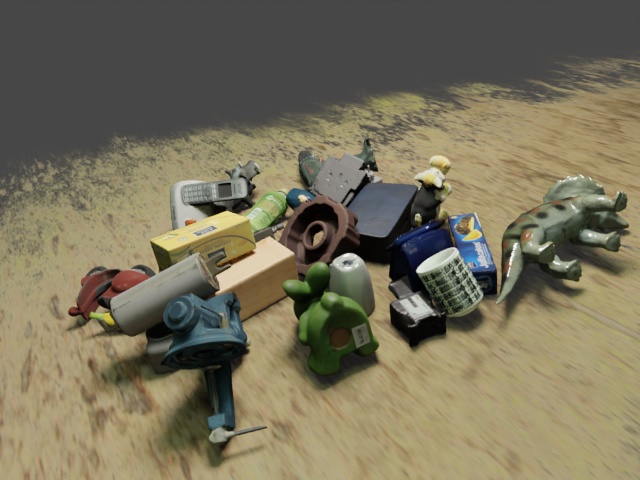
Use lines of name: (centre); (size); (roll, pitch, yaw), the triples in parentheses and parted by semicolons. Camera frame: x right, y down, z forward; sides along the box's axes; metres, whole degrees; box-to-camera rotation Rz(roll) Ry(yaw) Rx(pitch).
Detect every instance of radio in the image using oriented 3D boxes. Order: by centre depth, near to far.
radio: (0.128, -0.045, 1.185); (0.131, 0.073, 0.229); (8, 35, 25)

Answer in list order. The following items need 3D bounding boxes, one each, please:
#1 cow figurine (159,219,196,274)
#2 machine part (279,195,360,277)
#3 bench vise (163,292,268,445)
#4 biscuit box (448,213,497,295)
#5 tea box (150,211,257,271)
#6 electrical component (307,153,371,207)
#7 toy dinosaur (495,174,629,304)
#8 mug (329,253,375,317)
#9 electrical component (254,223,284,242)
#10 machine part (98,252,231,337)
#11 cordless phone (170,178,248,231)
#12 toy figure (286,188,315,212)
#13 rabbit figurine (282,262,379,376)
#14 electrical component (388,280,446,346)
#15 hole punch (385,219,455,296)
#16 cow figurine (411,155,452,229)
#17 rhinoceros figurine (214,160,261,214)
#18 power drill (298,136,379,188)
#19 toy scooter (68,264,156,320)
cow figurine: (-0.280, 0.040, 1.125); (0.086, 0.127, 0.195); (0, 19, 10)
machine part: (-0.002, -0.003, 1.089); (0.179, 0.056, 0.179); (-20, 56, 32)
bench vise: (-0.162, 0.191, 0.828); (0.129, 0.223, 0.241); (-14, 63, -1)
biscuit box: (0.293, 0.024, 1.044); (0.059, 0.062, 0.203); (-6, 32, 6)
tea box: (-0.219, 0.008, 1.016); (0.169, 0.068, 0.098); (-24, 24, -32)
electrical component: (0.052, -0.140, 1.287); (0.115, 0.058, 0.134); (28, 81, 23)
toy dinosaur: (0.429, -0.012, 1.016); (0.405, 0.131, 0.192); (-23, 17, -17)
mug: (0.052, 0.074, 0.984); (0.081, 0.107, 0.110); (-19, 36, -18)
electrical component: (-0.113, 0.013, 1.160); (0.102, 0.078, 0.045); (-18, 10, -24)
machine part: (-0.262, 0.093, 0.912); (0.243, 0.079, 0.079); (-29, 34, 0)
cordless phone: (-0.248, -0.069, 1.242); (0.184, 0.146, 0.088); (-7, -4, 10)
toy figure: (-0.009, -0.070, 1.258); (0.155, 0.057, 0.064); (31, 19, 24)
rabbit figurine: (-0.006, 0.125, 0.904); (0.121, 0.159, 0.170); (-31, 22, -15)
electrical component: (0.159, 0.123, 0.936); (0.075, 0.047, 0.119); (-20, 34, -17)
hole punch: (0.197, 0.038, 1.006); (0.142, 0.115, 0.092); (-23, 43, -20)
cow figurine: (0.231, -0.094, 1.145); (0.068, 0.167, 0.098); (23, 43, 32)
rhinoceros figurine: (-0.215, -0.129, 1.361); (0.073, 0.111, 0.190); (10, 45, 30)
power drill: (0.044, -0.208, 1.432); (0.207, 0.085, 0.232); (-13, 35, 2)
toy scooter: (-0.423, 0.108, 1.077); (0.184, 0.075, 0.135); (1, 33, 21)
